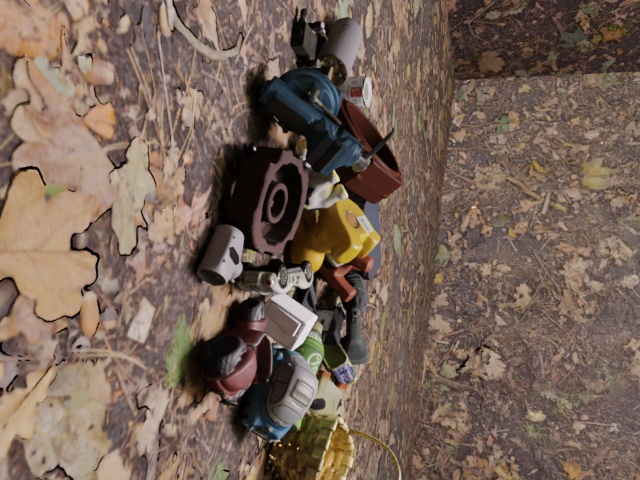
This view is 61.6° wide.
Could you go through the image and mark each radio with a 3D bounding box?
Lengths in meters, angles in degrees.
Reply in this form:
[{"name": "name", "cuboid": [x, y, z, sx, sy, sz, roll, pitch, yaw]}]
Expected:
[{"name": "radio", "cuboid": [0.109, -0.015, 1.410, 0.131, 0.073, 0.229, -47, 134, -59]}]

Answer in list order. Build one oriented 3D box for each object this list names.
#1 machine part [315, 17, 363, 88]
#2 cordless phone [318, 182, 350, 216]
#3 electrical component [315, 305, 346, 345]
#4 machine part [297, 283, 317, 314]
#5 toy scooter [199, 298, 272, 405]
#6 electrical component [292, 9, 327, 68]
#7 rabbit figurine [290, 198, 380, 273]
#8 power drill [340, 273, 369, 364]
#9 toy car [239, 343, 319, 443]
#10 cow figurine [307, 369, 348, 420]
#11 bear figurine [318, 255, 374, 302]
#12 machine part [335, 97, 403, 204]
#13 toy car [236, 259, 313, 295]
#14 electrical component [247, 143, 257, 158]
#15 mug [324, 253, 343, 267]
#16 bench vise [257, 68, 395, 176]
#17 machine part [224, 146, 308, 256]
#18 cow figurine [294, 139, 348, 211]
[{"name": "machine part", "cuboid": [0.040, -0.399, 1.140, 0.079, 0.079, 0.243, 73, 27, -44]}, {"name": "cordless phone", "cuboid": [0.006, -0.047, 1.137, 0.146, 0.089, 0.184, -22, 125, -69]}, {"name": "electrical component", "cuboid": [0.007, 0.198, 1.154, 0.047, 0.075, 0.119, 72, 25, -44]}, {"name": "machine part", "cuboid": [-0.036, 0.141, 1.081, 0.139, 0.039, 0.084, -60, 153, -54]}, {"name": "toy scooter", "cuboid": [-0.118, 0.185, 0.810, 0.184, 0.075, 0.135, -58, 147, -62]}, {"name": "electrical component", "cuboid": [-0.019, -0.380, 1.034, 0.078, 0.045, 0.102, 46, 50, -66]}, {"name": "rabbit figurine", "cuboid": [-0.002, -0.003, 1.013, 0.162, 0.173, 0.122, 51, 36, 4]}, {"name": "power drill", "cuboid": [0.079, 0.195, 1.296, 0.232, 0.086, 0.207, -90, 173, -67]}, {"name": "toy car", "cuboid": [-0.059, 0.251, 0.899, 0.109, 0.103, 0.162, 43, 49, -23]}, {"name": "cow figurine", "cuboid": [0.004, 0.355, 1.145, 0.127, 0.086, 0.194, -65, 146, -21]}, {"name": "bear figurine", "cuboid": [0.071, 0.053, 1.245, 0.120, 0.132, 0.196, -58, 160, 13]}, {"name": "machine part", "cuboid": [0.078, -0.188, 1.108, 0.201, 0.087, 0.201, 25, 38, -53]}, {"name": "toy car", "cuboid": [-0.071, 0.063, 0.913, 0.201, 0.074, 0.056, -3, 96, -70]}, {"name": "electrical component", "cuboid": [-0.100, -0.115, 0.884, 0.063, 0.021, 0.093, -50, 138, -59]}, {"name": "mug", "cuboid": [0.052, 0.001, 1.105, 0.107, 0.081, 0.109, -44, 160, -5]}, {"name": "bench vise", "cuboid": [0.006, -0.221, 0.935, 0.128, 0.224, 0.241, -58, -170, 36]}, {"name": "machine part", "cuboid": [-0.080, -0.061, 0.847, 0.179, 0.056, 0.179, -49, 148, -47]}, {"name": "cow figurine", "cuboid": [-0.024, -0.117, 0.984, 0.068, 0.098, 0.167, 58, 1, -43]}]
